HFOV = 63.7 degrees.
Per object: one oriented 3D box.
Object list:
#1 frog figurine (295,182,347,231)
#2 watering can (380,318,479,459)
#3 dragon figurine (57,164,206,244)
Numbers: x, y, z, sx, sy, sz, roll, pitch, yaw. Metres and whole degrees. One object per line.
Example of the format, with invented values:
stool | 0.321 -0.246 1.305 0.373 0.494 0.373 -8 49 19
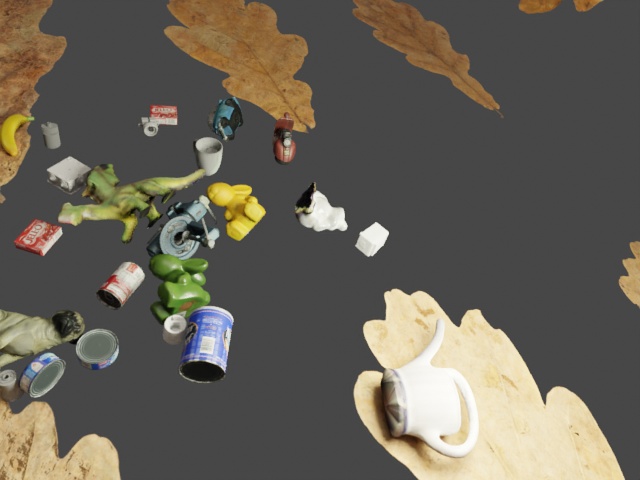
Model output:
frog figurine | 0.005 -0.080 1.581 0.157 0.121 0.141 37 24 -33
watering can | 0.249 0.341 1.229 0.224 0.101 0.356 4 47 -12
dragon figurine | -0.533 -0.143 1.427 0.244 0.119 0.418 34 47 8
